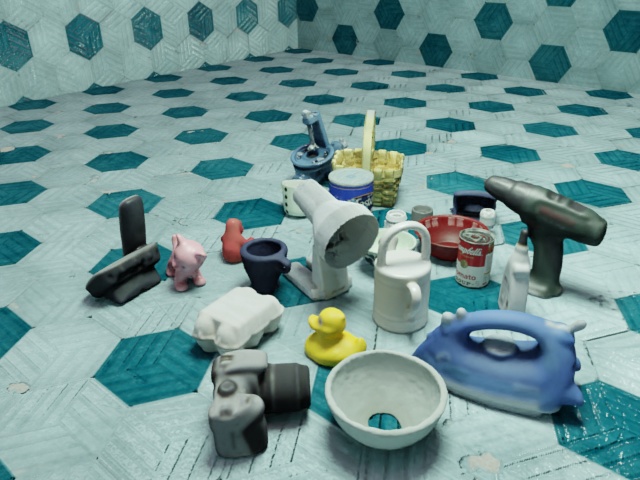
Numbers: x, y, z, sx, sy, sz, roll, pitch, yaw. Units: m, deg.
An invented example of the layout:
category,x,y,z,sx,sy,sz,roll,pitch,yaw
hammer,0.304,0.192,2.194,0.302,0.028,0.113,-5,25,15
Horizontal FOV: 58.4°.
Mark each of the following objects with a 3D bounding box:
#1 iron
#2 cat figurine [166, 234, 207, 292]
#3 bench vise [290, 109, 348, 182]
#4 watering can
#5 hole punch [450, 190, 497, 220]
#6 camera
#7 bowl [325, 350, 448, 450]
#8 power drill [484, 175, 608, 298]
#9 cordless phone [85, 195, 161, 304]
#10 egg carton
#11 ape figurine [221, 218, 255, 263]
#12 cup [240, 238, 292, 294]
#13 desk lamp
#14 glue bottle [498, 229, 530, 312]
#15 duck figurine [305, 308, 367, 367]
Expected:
category,x,y,z,sx,sy,sz,roll,pitch,yaw
iron,0.259,0.159,0.851,0.257,0.141,0.119,8,29,16
cat figurine,-0.266,0.033,1.129,0.067,0.118,0.127,-16,31,-27
bench vise,-0.007,-0.264,1.579,0.121,0.220,0.208,10,30,20
watering can,0.139,0.052,1.000,0.101,0.194,0.172,-17,32,-28
hole punch,0.370,-0.092,1.380,0.108,0.091,0.101,5,28,12
camera,-0.081,0.212,0.800,0.137,0.101,0.143,-3,28,-4
bowl,0.089,0.231,0.789,0.167,0.075,0.167,0,28,1
power drill,0.410,-0.004,1.086,0.228,0.208,0.076,17,33,31
cordless phone,-0.382,0.014,1.095,0.094,0.185,0.148,13,31,25
egg carton,-0.138,0.139,0.975,0.107,0.069,0.151,16,32,29
ape figurine,-0.180,-0.004,1.225,0.077,0.092,0.076,15,32,27
cup,-0.096,0.058,1.101,0.117,0.095,0.092,23,36,37
desk lamp,0.010,0.004,1.074,0.118,0.214,0.202,-18,32,-30
glue bottle,0.346,0.060,1.003,0.037,0.173,0.078,1,28,4
duck figurine,0.025,0.152,0.929,0.104,0.086,0.078,10,30,20
